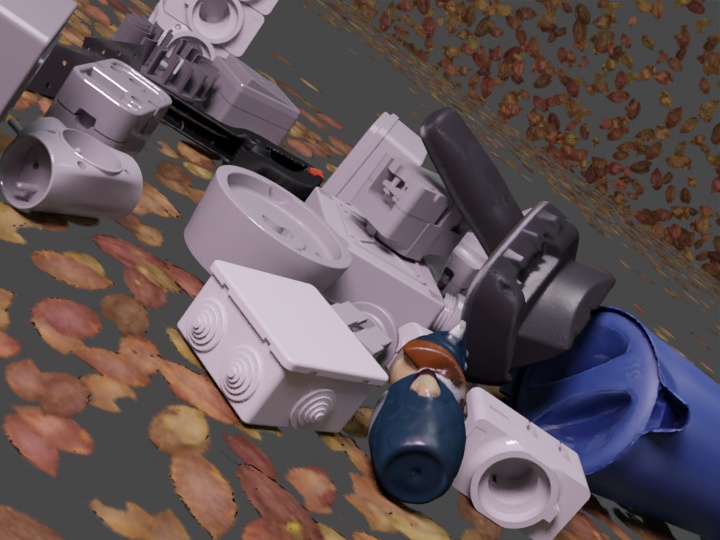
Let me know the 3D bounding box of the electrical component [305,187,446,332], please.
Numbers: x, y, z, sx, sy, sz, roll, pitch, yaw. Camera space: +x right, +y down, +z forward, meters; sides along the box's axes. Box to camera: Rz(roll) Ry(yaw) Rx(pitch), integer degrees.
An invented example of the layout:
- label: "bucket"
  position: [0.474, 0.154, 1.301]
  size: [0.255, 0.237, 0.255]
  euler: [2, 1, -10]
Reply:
- label: "electrical component"
  position: [0.000, 0.000, 0.827]
  size: [0.109, 0.056, 0.108]
  euler: [30, 17, -21]

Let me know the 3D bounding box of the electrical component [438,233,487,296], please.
- label: "electrical component"
  position: [0.094, -0.002, 1.029]
  size: [0.050, 0.055, 0.089]
  euler: [43, 17, 19]

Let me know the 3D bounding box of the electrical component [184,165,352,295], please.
- label: "electrical component"
  position: [-0.066, -0.013, 0.717]
  size: [0.108, 0.060, 0.108]
  euler: [34, 16, -11]

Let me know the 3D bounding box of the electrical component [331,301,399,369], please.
- label: "electrical component"
  position: [-0.004, 0.047, 0.709]
  size: [0.066, 0.048, 0.055]
  euler: [41, 24, 15]

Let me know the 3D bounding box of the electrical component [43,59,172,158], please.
- label: "electrical component"
  position: [-0.176, -0.103, 0.740]
  size: [0.054, 0.059, 0.095]
  euler: [36, 16, -3]

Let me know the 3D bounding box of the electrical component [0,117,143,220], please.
- label: "electrical component"
  position: [-0.183, -0.066, 0.649]
  size: [0.079, 0.044, 0.077]
  euler: [44, 18, 23]

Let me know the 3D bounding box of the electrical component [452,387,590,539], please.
- label: "electrical component"
  position: [0.096, 0.127, 0.688]
  size: [0.089, 0.050, 0.055]
  euler: [35, 16, -8]

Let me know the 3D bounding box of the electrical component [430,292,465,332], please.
- label: "electrical component"
  position: [0.074, 0.039, 0.899]
  size: [0.062, 0.048, 0.048]
  euler: [28, 17, -7]

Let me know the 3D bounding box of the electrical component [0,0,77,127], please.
- label: "electrical component"
  position: [-0.215, -0.112, 0.599]
  size: [0.056, 0.108, 0.108]
  euler: [34, 16, -19]

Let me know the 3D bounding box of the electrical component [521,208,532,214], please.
- label: "electrical component"
  position: [0.179, 0.008, 1.099]
  size: [0.108, 0.056, 0.108]
  euler: [-99, 165, -67]

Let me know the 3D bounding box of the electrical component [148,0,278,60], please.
- label: "electrical component"
  position: [-0.146, -0.260, 1.071]
  size: [0.089, 0.150, 0.061]
  euler: [30, 17, -24]

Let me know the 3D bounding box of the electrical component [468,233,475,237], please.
- label: "electrical component"
  position: [0.108, -0.022, 1.137]
  size: [0.062, 0.043, 0.043]
  euler: [46, 18, 31]

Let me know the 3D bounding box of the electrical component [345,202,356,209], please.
- label: "electrical component"
  position: [-0.008, -0.038, 0.904]
  size: [0.048, 0.062, 0.048]
  euler: [34, 16, -11]

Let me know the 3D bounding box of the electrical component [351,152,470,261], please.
- label: "electrical component"
  position: [0.042, -0.045, 0.832]
  size: [0.089, 0.055, 0.050]
  euler: [16, 26, -51]

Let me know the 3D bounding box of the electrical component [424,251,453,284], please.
- label: "electrical component"
  position: [0.055, -0.026, 0.940]
  size: [0.048, 0.099, 0.099]
  euler: [23, 18, -4]

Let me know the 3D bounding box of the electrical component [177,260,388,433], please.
- label: "electrical component"
  position: [-0.046, 0.046, 0.617]
  size: [0.100, 0.048, 0.099]
  euler: [17, 26, -51]

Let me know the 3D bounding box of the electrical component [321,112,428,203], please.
- label: "electrical component"
  position: [0.008, -0.081, 0.974]
  size: [0.056, 0.108, 0.108]
  euler: [39, 16, -4]

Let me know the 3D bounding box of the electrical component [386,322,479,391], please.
- label: "electrical component"
  position: [0.054, 0.068, 0.780]
  size: [0.078, 0.040, 0.040]
  euler: [29, 18, -28]

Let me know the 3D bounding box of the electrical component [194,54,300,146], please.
- label: "electrical component"
  position: [-0.105, -0.159, 1.040]
  size: [0.096, 0.061, 0.061]
  euler: [19, 24, -46]
